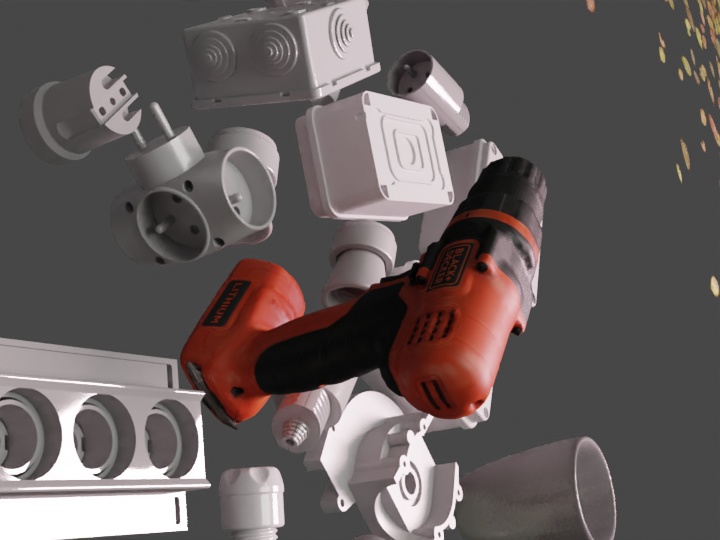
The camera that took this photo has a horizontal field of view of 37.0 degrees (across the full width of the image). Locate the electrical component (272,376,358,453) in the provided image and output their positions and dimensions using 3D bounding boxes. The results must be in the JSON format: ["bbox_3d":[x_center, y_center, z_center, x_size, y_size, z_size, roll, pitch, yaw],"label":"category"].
[{"bbox_3d":[-0.029,0.073,0.642,0.043,0.043,0.081,58,34,-27],"label":"electrical component"}]

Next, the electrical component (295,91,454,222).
[{"bbox_3d":[0.011,-0.077,0.758,0.113,0.057,0.078,-2,80,-59],"label":"electrical component"}]

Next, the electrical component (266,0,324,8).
[{"bbox_3d":[-0.039,-0.244,0.746,0.108,0.056,0.108,62,33,-23],"label":"electrical component"}]

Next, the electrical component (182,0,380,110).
[{"bbox_3d":[-0.047,-0.132,0.646,0.100,0.100,0.048,-39,123,-57],"label":"electrical component"}]

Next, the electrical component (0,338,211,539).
[{"bbox_3d":[-0.128,0.074,0.456,0.121,0.063,0.078,16,64,-56],"label":"electrical component"}]

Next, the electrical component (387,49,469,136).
[{"bbox_3d":[0.061,-0.140,0.882,0.081,0.043,0.043,36,48,-48],"label":"electrical component"}]

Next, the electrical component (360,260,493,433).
[{"bbox_3d":[0.046,0.056,0.759,0.113,0.057,0.078,49,39,-37],"label":"electrical component"}]

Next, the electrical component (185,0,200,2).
[{"bbox_3d":[-0.121,-0.226,0.606,0.074,0.052,0.138,2,75,-59],"label":"electrical component"}]

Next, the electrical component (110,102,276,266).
[{"bbox_3d":[-0.094,-0.047,0.550,0.079,0.077,0.044,63,33,-18],"label":"electrical component"}]

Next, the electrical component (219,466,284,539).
[{"bbox_3d":[-0.057,0.137,0.576,0.035,0.035,0.061,14,69,-56],"label":"electrical component"}]

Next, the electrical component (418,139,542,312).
[{"bbox_3d":[0.102,-0.032,0.890,0.108,0.056,0.108,48,40,-39],"label":"electrical component"}]

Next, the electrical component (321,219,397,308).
[{"bbox_3d":[0.000,0.000,0.719,0.045,0.045,0.055,47,41,-40],"label":"electrical component"}]

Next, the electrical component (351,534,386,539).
[{"bbox_3d":[-0.007,0.195,0.626,0.081,0.043,0.043,-40,112,-57],"label":"electrical component"}]

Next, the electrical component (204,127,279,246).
[{"bbox_3d":[-0.071,-0.048,0.622,0.045,0.045,0.055,38,46,-46],"label":"electrical component"}]

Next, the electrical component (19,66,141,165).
[{"bbox_3d":[-0.136,-0.076,0.525,0.040,0.046,0.040,31,52,-50],"label":"electrical component"}]
